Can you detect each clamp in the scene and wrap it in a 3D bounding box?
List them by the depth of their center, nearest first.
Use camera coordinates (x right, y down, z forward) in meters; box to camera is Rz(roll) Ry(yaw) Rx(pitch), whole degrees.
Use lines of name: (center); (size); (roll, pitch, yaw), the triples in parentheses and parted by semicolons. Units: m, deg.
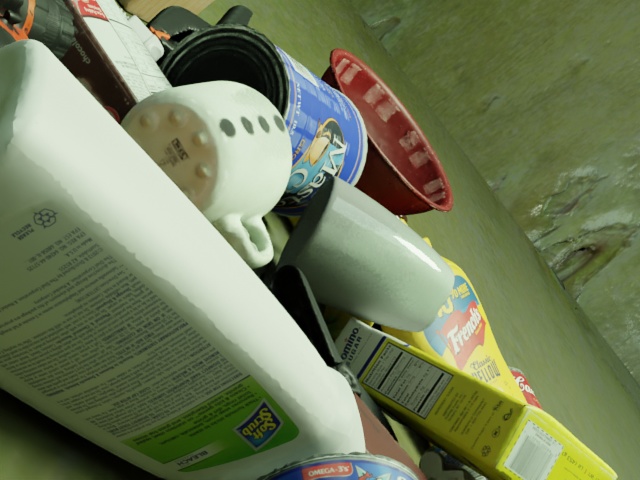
clamp: (-0.004, 0.083, 0.598); (0.171, 0.039, 0.120); (57, 23, 19)
clamp: (-0.071, -0.129, 0.845); (0.164, 0.036, 0.209); (56, 23, 11)

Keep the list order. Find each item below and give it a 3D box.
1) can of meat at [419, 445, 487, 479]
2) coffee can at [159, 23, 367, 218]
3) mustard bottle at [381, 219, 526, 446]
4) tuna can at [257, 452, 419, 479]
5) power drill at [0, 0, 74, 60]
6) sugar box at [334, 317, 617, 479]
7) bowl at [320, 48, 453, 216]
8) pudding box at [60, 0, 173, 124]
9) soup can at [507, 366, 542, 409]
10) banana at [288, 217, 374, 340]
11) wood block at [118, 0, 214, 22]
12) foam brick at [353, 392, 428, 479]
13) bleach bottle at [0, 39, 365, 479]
can of meat: (0.117, 0.185, 0.712); (0.102, 0.057, 0.084); (45, 14, -34)
coffee can: (-0.039, -0.077, 0.736); (0.103, 0.103, 0.140); (59, 15, 20)
mustard bottle: (0.092, 0.074, 0.797); (0.096, 0.058, 0.191); (-20, 85, -47)
tuna can: (0.005, 0.124, 0.420); (0.086, 0.086, 0.034); (43, 19, -36)
power drill: (-0.128, -0.058, 0.492); (0.188, 0.057, 0.184); (54, 11, 8)
sugar box: (0.083, 0.108, 0.650); (0.093, 0.048, 0.176); (40, -12, -32)
bowl: (0.041, -0.076, 0.875); (0.162, 0.055, 0.162); (46, 21, -24)
pudding box: (-0.134, -0.111, 0.639); (0.113, 0.039, 0.090); (57, 12, 2)
soup can: (0.158, 0.164, 0.878); (0.068, 0.068, 0.102); (41, 19, -42)
banana: (0.006, 0.014, 0.803); (0.069, 0.037, 0.198); (44, 16, -35)
wood block: (-0.081, -0.270, 0.850); (0.091, 0.206, 0.090); (57, 14, 12)
foam brick: (0.020, 0.128, 0.538); (0.078, 0.051, 0.053); (51, 12, -10)
bleach bottle: (-0.062, 0.045, 0.403); (0.250, 0.103, 0.068); (51, 21, -38)
